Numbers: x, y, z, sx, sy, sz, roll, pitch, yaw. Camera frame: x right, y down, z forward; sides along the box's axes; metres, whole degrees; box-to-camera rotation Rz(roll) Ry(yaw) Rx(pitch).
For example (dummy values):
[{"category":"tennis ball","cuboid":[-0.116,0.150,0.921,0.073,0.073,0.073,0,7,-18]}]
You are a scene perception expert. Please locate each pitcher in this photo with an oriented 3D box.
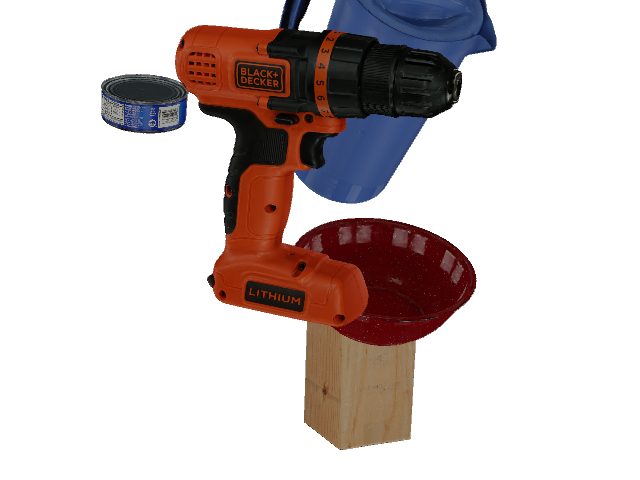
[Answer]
[{"category":"pitcher","cuboid":[0.042,-0.153,1.009,0.144,0.149,0.243,-14,-31,-30]}]

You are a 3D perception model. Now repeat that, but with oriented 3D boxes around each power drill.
[{"category":"power drill","cuboid":[-0.004,-0.042,0.685,0.185,0.188,0.057,11,23,22]}]

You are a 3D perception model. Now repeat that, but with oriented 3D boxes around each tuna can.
[{"category":"tuna can","cuboid":[-0.175,-0.136,1.063,0.086,0.034,0.086,6,26,-3]}]

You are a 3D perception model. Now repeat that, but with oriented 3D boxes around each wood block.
[{"category":"wood block","cuboid":[0.042,0.105,1.136,0.090,0.206,0.091,-4,13,-27]}]

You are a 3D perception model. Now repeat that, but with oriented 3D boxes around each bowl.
[{"category":"bowl","cuboid":[0.052,0.044,0.932,0.162,0.055,0.162,5,31,-3]}]
